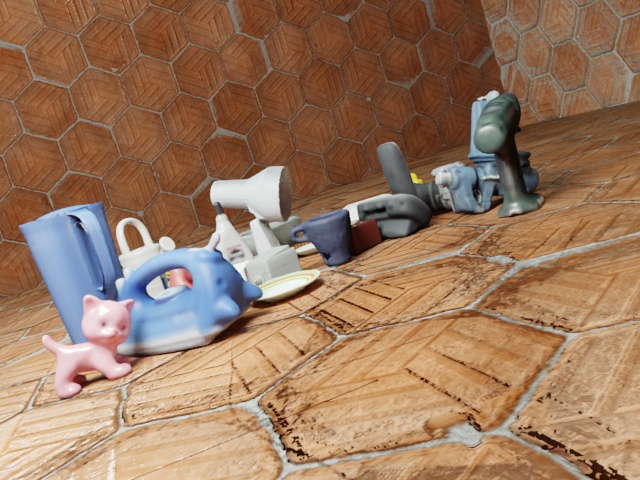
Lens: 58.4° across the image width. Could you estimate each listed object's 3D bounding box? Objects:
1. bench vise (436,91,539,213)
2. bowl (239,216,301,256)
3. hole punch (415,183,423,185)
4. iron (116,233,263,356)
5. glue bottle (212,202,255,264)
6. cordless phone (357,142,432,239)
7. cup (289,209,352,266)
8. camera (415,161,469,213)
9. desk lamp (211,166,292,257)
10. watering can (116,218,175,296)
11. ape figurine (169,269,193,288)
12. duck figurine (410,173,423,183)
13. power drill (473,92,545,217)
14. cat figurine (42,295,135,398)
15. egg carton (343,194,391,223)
[{"bbox_3d":[0.324,-0.172,1.124,0.208,0.220,0.121,-23,10,-31],"label":"bench vise"},{"bbox_3d":[-0.117,0.001,1.403,0.167,0.075,0.167,-17,8,3],"label":"bowl"},{"bbox_3d":[0.232,-0.117,1.400,0.101,0.091,0.108,-17,8,5],"label":"hole punch"},{"bbox_3d":[-0.224,0.083,0.845,0.257,0.141,0.119,-14,9,20],"label":"iron"},{"bbox_3d":[-0.185,0.005,1.167,0.078,0.173,0.037,-23,10,-31],"label":"glue bottle"},{"bbox_3d":[0.134,-0.099,1.157,0.147,0.185,0.094,-10,12,43],"label":"cordless phone"},{"bbox_3d":[0.010,0.004,1.049,0.118,0.095,0.091,-18,8,-3],"label":"cup"},{"bbox_3d":[0.270,-0.112,1.256,0.136,0.101,0.143,-13,9,25],"label":"camera"},{"bbox_3d":[-0.142,-0.042,1.251,0.203,0.213,0.118,-15,9,13],"label":"desk lamp"},{"bbox_3d":[-0.408,0.039,1.333,0.172,0.194,0.101,-17,8,6],"label":"watering can"},{"bbox_3d":[-0.239,0.088,1.019,0.077,0.092,0.076,-9,12,46],"label":"ape figurine"},{"bbox_3d":[0.240,-0.132,1.499,0.078,0.086,0.104,-21,9,-24],"label":"duck figurine"},{"bbox_3d":[0.337,-0.155,1.026,0.075,0.208,0.230,-12,10,31],"label":"power drill"},{"bbox_3d":[-0.305,0.132,0.773,0.128,0.118,0.067,-20,9,-15],"label":"cat figurine"},{"bbox_3d":[0.120,-0.059,1.325,0.150,0.069,0.107,-18,8,-1],"label":"egg carton"}]
